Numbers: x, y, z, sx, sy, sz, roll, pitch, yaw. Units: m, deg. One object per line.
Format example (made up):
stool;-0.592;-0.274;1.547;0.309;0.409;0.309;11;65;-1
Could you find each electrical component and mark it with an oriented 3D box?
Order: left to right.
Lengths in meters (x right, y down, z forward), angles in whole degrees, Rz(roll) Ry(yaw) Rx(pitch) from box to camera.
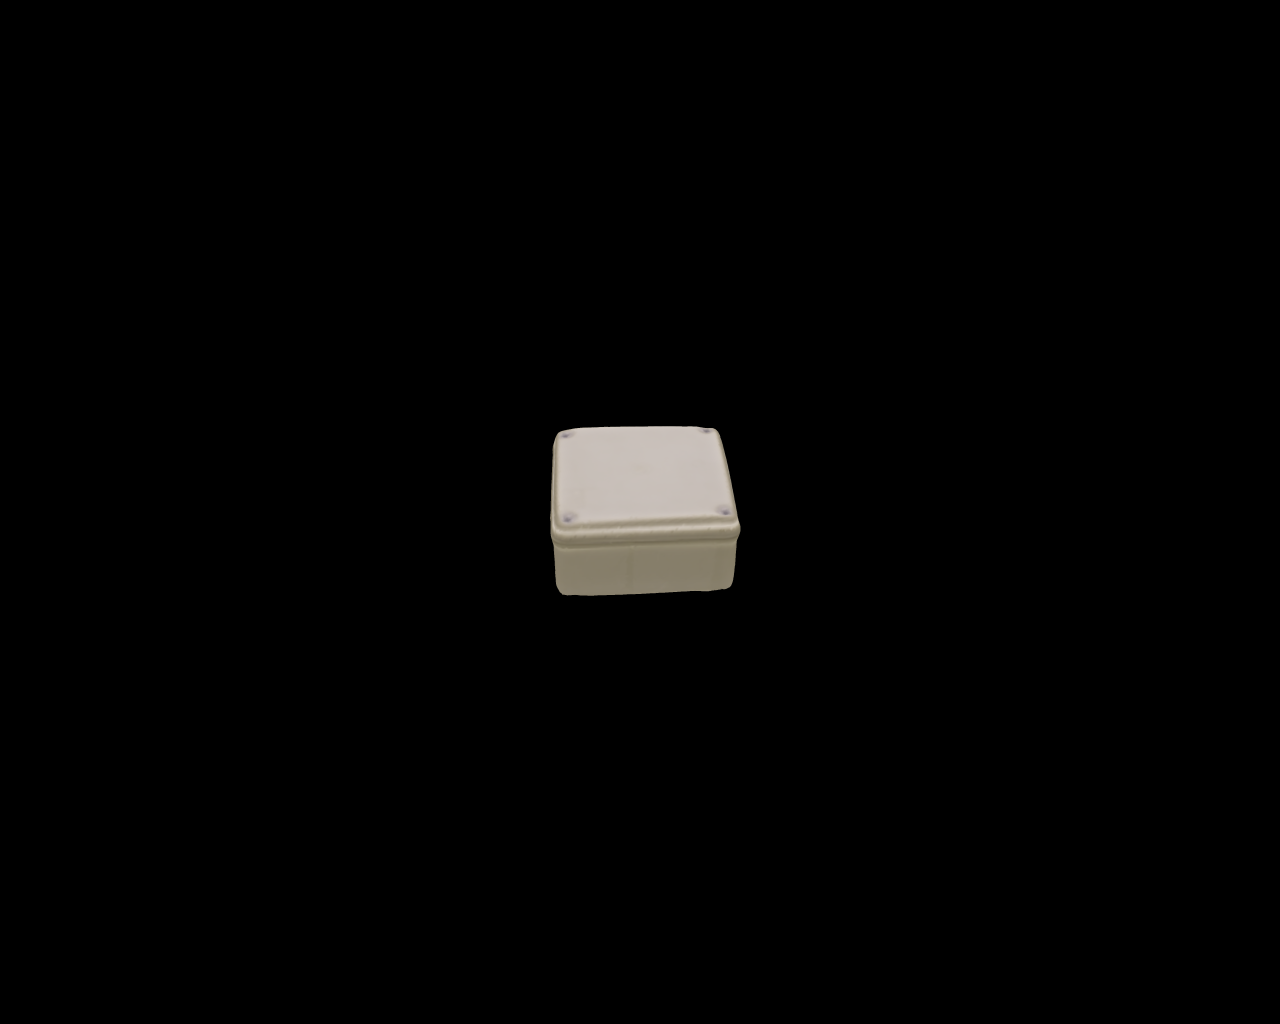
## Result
electrical component;0.001;-0.003;0.650;0.109;0.056;0.109;-2;36;-2
